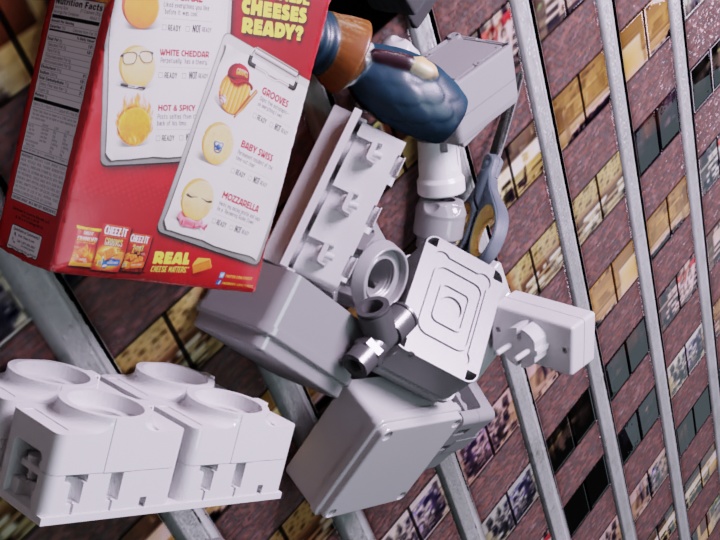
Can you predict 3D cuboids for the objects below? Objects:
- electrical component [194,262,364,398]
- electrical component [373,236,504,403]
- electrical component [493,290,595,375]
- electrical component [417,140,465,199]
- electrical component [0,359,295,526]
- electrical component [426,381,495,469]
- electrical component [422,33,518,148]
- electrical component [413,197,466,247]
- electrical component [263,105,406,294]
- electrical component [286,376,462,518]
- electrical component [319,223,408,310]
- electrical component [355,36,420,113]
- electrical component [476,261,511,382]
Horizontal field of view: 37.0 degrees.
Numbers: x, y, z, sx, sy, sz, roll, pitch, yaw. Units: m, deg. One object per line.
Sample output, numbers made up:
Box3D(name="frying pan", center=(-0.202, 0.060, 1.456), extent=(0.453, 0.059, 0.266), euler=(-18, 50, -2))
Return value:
Box3D(name="electrical component", center=(-0.055, 0.041, 0.775), extent=(0.113, 0.078, 0.057), euler=(40, 72, -49))
Box3D(name="electrical component", center=(0.060, 0.041, 0.866), extent=(0.078, 0.057, 0.113), euler=(28, 56, -12))
Box3D(name="electrical component", center=(0.148, 0.060, 0.931), extent=(0.076, 0.083, 0.047), euler=(-27, 122, -42))
Box3D(name="electrical component", center=(0.066, -0.087, 0.892), extent=(0.040, 0.040, 0.046), euler=(-24, 116, -42))
Box3D(name="electrical component", center=(-0.143, 0.102, 0.676), extent=(0.186, 0.105, 0.060), euler=(7, 100, -50))
Box3D(name="electrical component", center=(0.068, 0.134, 0.945), extent=(0.056, 0.050, 0.089), euler=(0, 142, -49))
Box3D(name="electrical component", center=(0.083, -0.147, 0.867), extent=(0.096, 0.062, 0.061), euler=(-39, 131, -33))
Box3D(name="electrical component", center=(0.066, -0.031, 0.911), extent=(0.043, 0.043, 0.062), euler=(-12, 116, -46))
Box3D(name="electrical component", center=(-0.017, -0.048, 0.782), extent=(0.078, 0.063, 0.121), euler=(124, -9, -83))
Box3D(name="electrical component", center=(0.012, 0.141, 0.882), extent=(0.109, 0.056, 0.108), euler=(0, 131, -49))
Box3D(name="electrical component", center=(0.000, 0.000, 0.837), extent=(0.078, 0.057, 0.058), euler=(-53, 138, -20))
Box3D(name="electrical component", center=(0.018, -0.146, 0.815), extent=(0.061, 0.035, 0.035), euler=(-55, 139, -14))
Box3D(name="electrical component", center=(0.096, 0.043, 0.971), extent=(0.099, 0.048, 0.099), euler=(-48, 135, -28))
